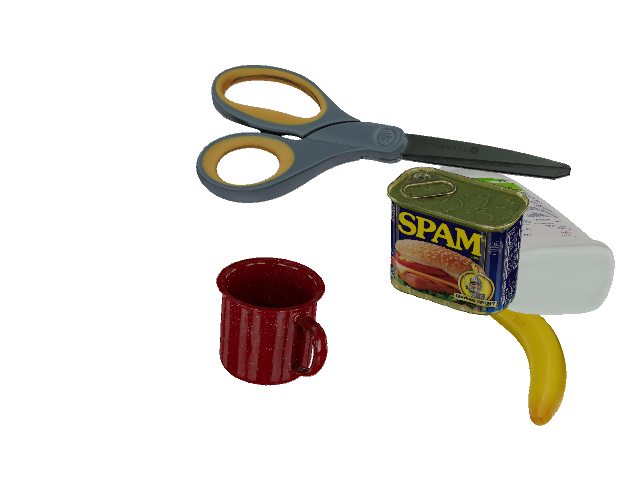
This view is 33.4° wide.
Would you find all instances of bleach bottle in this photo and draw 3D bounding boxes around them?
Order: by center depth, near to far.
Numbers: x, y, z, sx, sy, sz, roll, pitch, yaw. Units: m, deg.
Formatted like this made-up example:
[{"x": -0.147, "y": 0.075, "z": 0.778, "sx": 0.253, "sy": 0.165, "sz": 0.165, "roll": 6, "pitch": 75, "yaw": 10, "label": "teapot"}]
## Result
[{"x": 0.172, "y": -0.020, "z": 0.998, "sx": 0.102, "sy": 0.068, "sz": 0.251, "roll": -1, "pitch": 26, "yaw": -13, "label": "bleach bottle"}]

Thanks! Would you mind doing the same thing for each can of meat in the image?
[{"x": 0.101, "y": 0.002, "z": 0.802, "sx": 0.102, "sy": 0.084, "sz": 0.057, "roll": 18, "pitch": 38, "yaw": 27, "label": "can of meat"}]

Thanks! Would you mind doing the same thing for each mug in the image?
[{"x": -0.037, "y": 0.076, "z": 0.922, "sx": 0.117, "sy": 0.081, "sz": 0.093, "roll": 28, "pitch": 34, "yaw": 37, "label": "mug"}]

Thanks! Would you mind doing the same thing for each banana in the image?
[{"x": 0.222, "y": 0.120, "z": 1.134, "sx": 0.069, "sy": 0.037, "sz": 0.198, "roll": -26, "pitch": 35, "yaw": 2, "label": "banana"}]

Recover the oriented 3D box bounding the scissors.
[{"x": 0.020, "y": -0.040, "z": 0.567, "sx": 0.202, "sy": 0.096, "sz": 0.016, "roll": 24, "pitch": -25, "yaw": 20, "label": "scissors"}]
